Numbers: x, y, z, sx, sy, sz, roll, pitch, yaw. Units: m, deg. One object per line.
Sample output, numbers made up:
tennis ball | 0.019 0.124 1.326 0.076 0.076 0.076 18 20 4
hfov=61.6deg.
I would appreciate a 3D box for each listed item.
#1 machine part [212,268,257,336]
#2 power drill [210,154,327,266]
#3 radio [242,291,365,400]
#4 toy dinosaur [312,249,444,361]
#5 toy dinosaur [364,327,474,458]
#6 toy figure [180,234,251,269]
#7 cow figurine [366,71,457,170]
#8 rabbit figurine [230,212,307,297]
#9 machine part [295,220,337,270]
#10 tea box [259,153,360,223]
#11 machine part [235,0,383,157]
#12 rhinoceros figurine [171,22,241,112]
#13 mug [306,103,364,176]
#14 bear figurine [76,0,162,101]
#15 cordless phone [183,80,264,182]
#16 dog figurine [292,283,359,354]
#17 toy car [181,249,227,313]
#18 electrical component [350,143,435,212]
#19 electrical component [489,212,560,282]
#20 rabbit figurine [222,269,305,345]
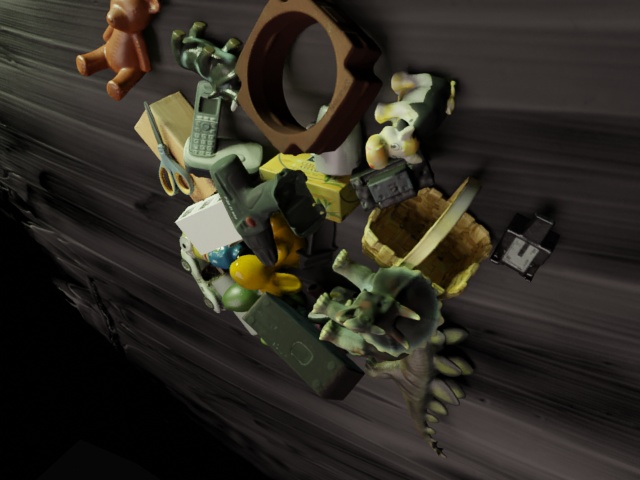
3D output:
machine part | -0.186 0.147 1.316 0.079 0.079 0.243 -25 103 48
power drill | -0.084 -0.046 0.927 0.207 0.086 0.231 5 129 55
radio | -0.032 0.196 1.000 0.230 0.073 0.131 38 179 23
toy dinosaur | 0.100 0.140 0.877 0.192 0.131 0.404 26 162 23
toy dinosaur | 0.193 0.252 1.058 0.199 0.105 0.470 15 130 31
toy figure | -0.244 0.016 1.259 0.180 0.089 0.082 15 118 20
cow figurine | 0.126 -0.158 0.731 0.098 0.167 0.068 10 147 26
rabbit figurine | -0.110 0.048 1.098 0.122 0.173 0.162 -21 103 43
machine part | -0.002 -0.003 1.048 0.039 0.084 0.138 51 139 46
tea box | -0.011 -0.101 0.948 0.170 0.098 0.068 17 133 28
machine part | -0.020 -0.242 0.798 0.201 0.087 0.201 51 124 19
rhinoceros figurine | -0.185 -0.301 0.951 0.190 0.073 0.112 36 138 12
mug | 0.023 -0.172 0.885 0.110 0.081 0.107 24 125 38
bear figurine | -0.371 -0.381 1.005 0.120 0.132 0.195 39 146 1
cordless phone | -0.176 -0.203 1.015 0.147 0.184 0.089 6 178 -7
dog figurine | 0.029 0.207 1.166 0.192 0.108 0.219 6 130 34
toy car | -0.280 0.091 1.352 0.056 0.073 0.201 -7 117 44
electrical component | 0.108 -0.098 0.796 0.115 0.134 0.058 -24 110 17
electrical component | 0.309 -0.001 0.795 0.075 0.048 0.119 29 136 19
rabbit figurine | -0.128 0.143 1.200 0.170 0.121 0.159 28 106 -21
